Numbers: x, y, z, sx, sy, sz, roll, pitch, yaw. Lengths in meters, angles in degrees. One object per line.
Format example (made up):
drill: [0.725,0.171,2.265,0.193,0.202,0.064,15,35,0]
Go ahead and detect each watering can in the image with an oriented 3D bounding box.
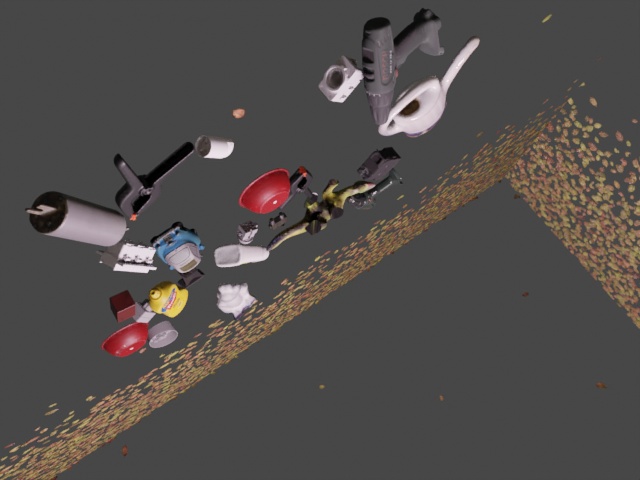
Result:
watering can: [0.309,-0.403,1.435,0.345,0.105,0.224,-40,-15,12]

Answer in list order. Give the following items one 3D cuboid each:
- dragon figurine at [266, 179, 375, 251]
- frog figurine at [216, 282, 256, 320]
dragon figurine: [0.005,-0.088,1.745,0.409,0.123,0.242,-34,-7,7]
frog figurine: [-0.332,0.201,1.905,0.136,0.125,0.157,-32,-51,15]
